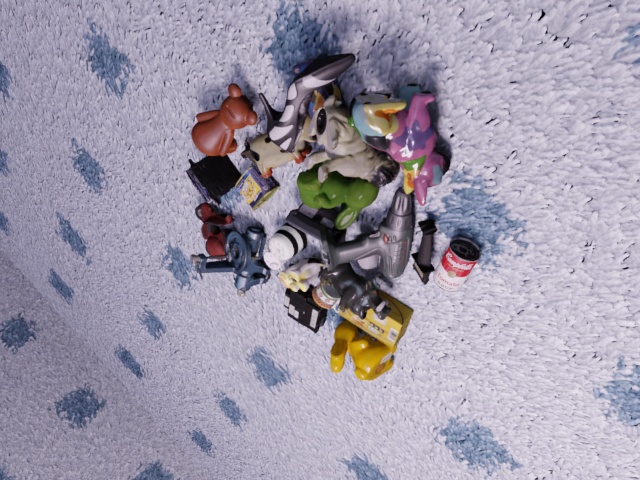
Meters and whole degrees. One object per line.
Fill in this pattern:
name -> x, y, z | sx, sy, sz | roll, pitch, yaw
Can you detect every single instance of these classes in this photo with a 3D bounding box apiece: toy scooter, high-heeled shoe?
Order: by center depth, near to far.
high-heeled shoe -> -0.014, -0.264, 1.067 | 0.249, 0.086, 0.145 | -15, 123, 32
toy scooter -> -0.291, -0.025, 1.570 | 0.135, 0.075, 0.183 | -2, 113, 40

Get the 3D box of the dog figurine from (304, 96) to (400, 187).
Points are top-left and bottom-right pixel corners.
dog figurine -> 0.081, -0.194, 1.074 | 0.121, 0.190, 0.172 | -120, 36, -45

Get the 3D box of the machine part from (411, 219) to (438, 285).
machine part -> 0.225, 0.023, 1.159 | 0.039, 0.084, 0.138 | -3, 121, -6

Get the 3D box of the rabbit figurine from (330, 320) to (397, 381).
rabbit figurine -> 0.096, 0.291, 1.427 | 0.173, 0.162, 0.121 | 45, 154, 32

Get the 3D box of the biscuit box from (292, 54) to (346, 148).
biscuit box -> 0.014, -0.280, 1.129 | 0.063, 0.059, 0.202 | -4, 116, 42

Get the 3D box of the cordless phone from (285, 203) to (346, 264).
cordless phone -> -0.004, -0.004, 1.342 | 0.147, 0.089, 0.184 | 28, 153, 22

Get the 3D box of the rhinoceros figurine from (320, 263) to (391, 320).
rhinoceros figurine -> 0.087, 0.121, 1.284 | 0.112, 0.073, 0.190 | -45, 72, 5

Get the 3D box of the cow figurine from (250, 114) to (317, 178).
cow figurine -> -0.076, -0.232, 1.216 | 0.195, 0.085, 0.127 | -20, 118, 30

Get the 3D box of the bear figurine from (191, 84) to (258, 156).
bear figurine -> -0.222, -0.290, 1.306 | 0.196, 0.132, 0.120 | -34, 96, 30

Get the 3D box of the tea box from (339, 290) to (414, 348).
tea box -> 0.139, 0.181, 1.351 | 0.170, 0.068, 0.098 | 33, 135, 20

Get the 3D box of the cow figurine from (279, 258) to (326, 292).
cow figurine -> -0.050, 0.085, 1.437 | 0.068, 0.098, 0.167 | 55, 159, -9

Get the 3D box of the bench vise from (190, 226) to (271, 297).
bench vise -> -0.249, 0.065, 1.492 | 0.129, 0.240, 0.223 | 52, 131, 36

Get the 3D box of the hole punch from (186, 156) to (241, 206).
hole punch -> -0.292, -0.163, 1.443 | 0.092, 0.116, 0.142 | -20, 105, 55

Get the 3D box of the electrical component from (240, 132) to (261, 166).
electrical component -> -0.150, -0.222, 1.328 | 0.078, 0.045, 0.102 | 37, 149, -30

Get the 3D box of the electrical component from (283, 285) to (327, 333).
electrical component -> -0.041, 0.181, 1.515 | 0.134, 0.058, 0.114 | 31, 133, 20

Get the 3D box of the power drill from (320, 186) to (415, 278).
power drill -> 0.104, -0.010, 1.183 | 0.207, 0.086, 0.231 | -11, 128, -1

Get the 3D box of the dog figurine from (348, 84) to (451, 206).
dog figurine -> 0.153, -0.170, 1.012 | 0.109, 0.192, 0.219 | -128, 27, -61

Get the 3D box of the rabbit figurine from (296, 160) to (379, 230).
rabbit figurine -> 0.047, -0.101, 1.195 | 0.170, 0.121, 0.158 | 10, 130, 18
